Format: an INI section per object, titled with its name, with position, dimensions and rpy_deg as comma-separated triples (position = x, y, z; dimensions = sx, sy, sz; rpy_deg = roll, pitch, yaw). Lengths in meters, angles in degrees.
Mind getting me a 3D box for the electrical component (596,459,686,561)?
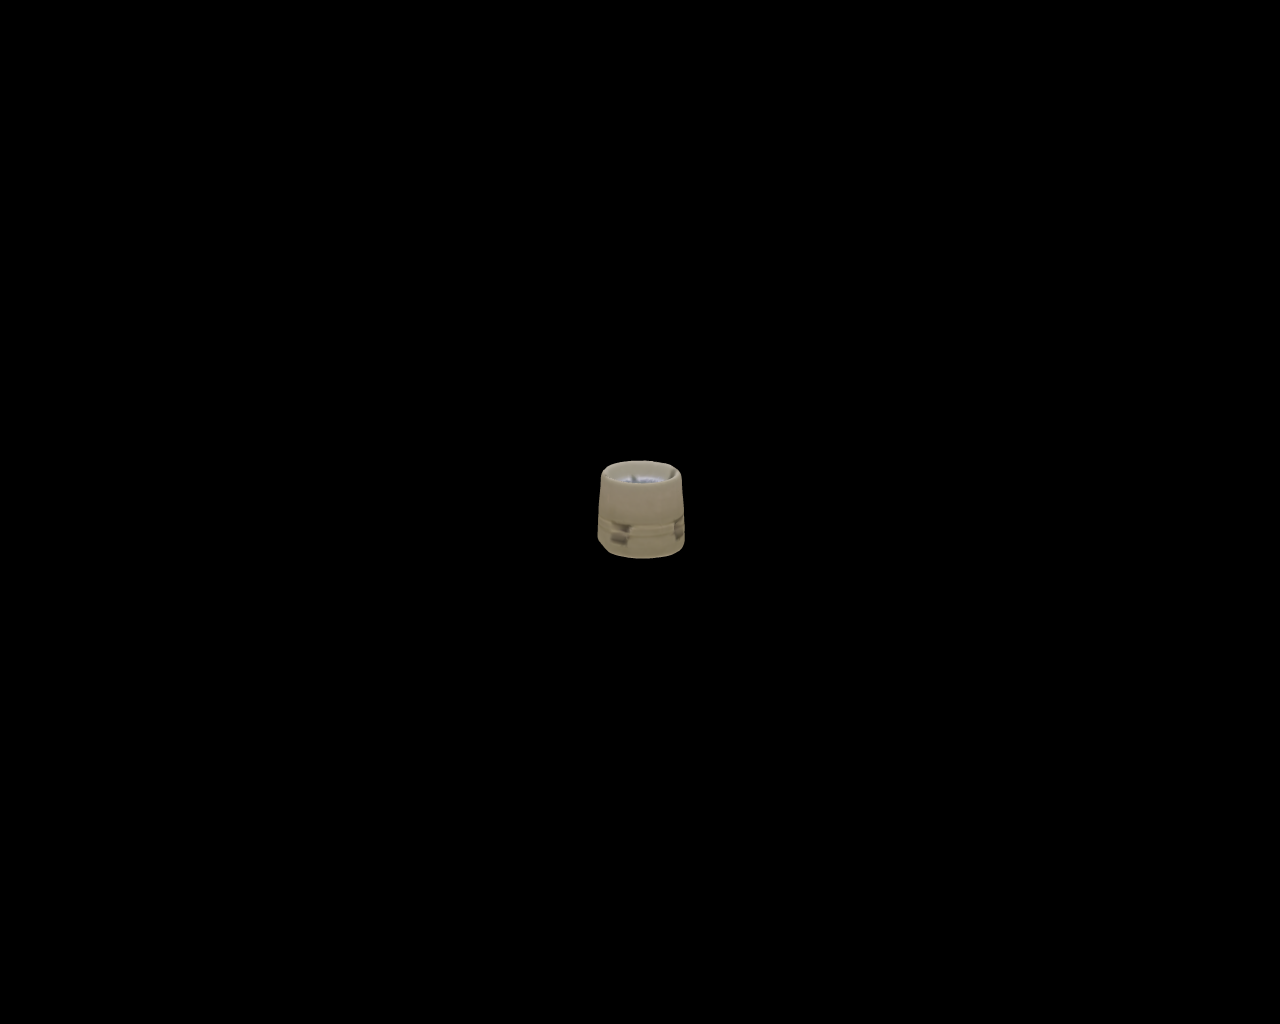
[electrical component]
position = 0.001, -0.003, 0.650
dimensions = 0.055, 0.047, 0.055
rpy_deg = 0, 20, 0
